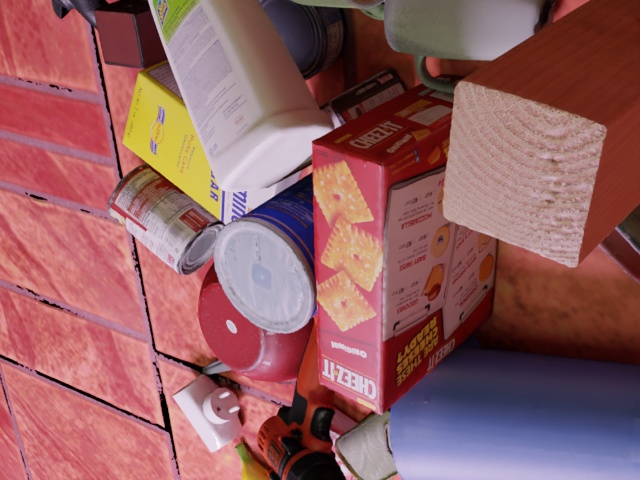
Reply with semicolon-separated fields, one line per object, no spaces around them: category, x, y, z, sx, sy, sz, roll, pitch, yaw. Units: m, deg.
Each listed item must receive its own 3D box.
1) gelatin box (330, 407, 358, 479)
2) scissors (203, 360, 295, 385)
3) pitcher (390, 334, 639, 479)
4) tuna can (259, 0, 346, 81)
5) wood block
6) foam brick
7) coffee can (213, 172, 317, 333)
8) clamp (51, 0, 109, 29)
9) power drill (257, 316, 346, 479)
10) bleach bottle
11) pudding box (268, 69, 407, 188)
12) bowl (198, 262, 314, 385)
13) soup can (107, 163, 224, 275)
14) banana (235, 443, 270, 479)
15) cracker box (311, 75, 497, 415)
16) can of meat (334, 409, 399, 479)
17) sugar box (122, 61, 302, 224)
gelatin box;0.008;0.207;1.096;0.089;0.030;0.073;32;133;24
scissors;-0.053;0.135;1.113;0.096;0.016;0.202;54;137;7
pitcher;0.184;0.162;0.837;0.243;0.144;0.149;-2;114;39
tuna can;-0.021;-0.175;0.882;0.086;0.033;0.086;22;128;30
wood block;0.168;-0.078;0.650;0.090;0.205;0.091;23;129;29
foam brick;-0.153;-0.191;0.958;0.053;0.078;0.051;12;122;34
coffee can;-0.006;0.001;0.900;0.103;0.140;0.103;21;128;30
clamp;-0.234;-0.233;0.981;0.120;0.039;0.171;24;164;29
power drill;0.007;0.142;0.942;0.185;0.057;0.188;30;102;65
bleach bottle;-0.081;-0.168;0.832;0.103;0.067;0.251;-38;69;41
pudding box;0.008;-0.090;0.869;0.114;0.089;0.039;-28;95;47
bowl;-0.070;0.077;1.048;0.162;0.055;0.162;19;119;38
soup can;-0.153;-0.020;1.070;0.102;0.068;0.069;38;135;16
banana;-0.020;0.280;1.161;0.198;0.037;0.069;10;122;37
cracker box;0.068;-0.001;0.818;0.072;0.163;0.214;22;128;33
can of meat;0.075;0.170;0.975;0.057;0.083;0.102;51;137;4
sugar box;-0.104;-0.082;1.004;0.176;0.048;0.093;39;134;18
